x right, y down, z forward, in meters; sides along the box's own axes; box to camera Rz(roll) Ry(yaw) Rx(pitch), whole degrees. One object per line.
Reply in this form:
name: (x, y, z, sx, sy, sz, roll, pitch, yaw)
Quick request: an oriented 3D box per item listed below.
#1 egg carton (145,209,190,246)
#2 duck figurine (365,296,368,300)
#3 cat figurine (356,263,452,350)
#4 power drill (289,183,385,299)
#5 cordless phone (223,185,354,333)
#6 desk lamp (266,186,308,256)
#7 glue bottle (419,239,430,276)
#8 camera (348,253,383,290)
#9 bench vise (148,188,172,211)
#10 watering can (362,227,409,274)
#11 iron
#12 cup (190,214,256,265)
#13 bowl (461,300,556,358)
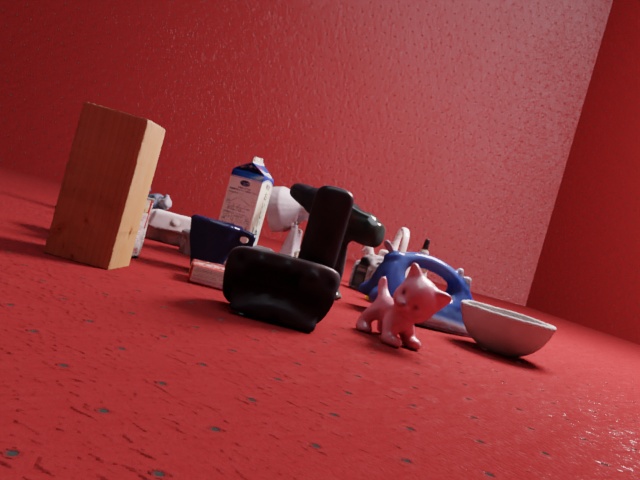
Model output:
egg carton: (-0.343, -0.027, 1.341, 0.150, 0.069, 0.107, 15, 1, -15)
duck figurine: (0.155, 0.105, 1.281, 0.078, 0.086, 0.104, 15, 2, -37)
cat figurine: (0.119, 0.089, 0.808, 0.067, 0.118, 0.127, 15, 1, -34)
power drill: (0.011, 0.004, 1.152, 0.228, 0.208, 0.076, 16, 1, 28)
cordless phone: (-0.038, 0.011, 0.734, 0.148, 0.185, 0.094, 15, 1, -12)
desk lamp: (-0.055, -0.024, 1.505, 0.203, 0.213, 0.118, 16, 1, 12)
glue bottle: (0.234, 0.080, 1.364, 0.037, 0.173, 0.078, 15, 1, -4)
camera: (0.169, 0.097, 1.486, 0.137, 0.101, 0.142, 15, 1, -35)
bench vise: (-0.448, -0.136, 1.436, 0.207, 0.220, 0.121, 16, 1, 5)
watering can: (0.205, 0.056, 1.621, 0.173, 0.194, 0.100, 15, 1, -29)
iron: (0.214, 0.096, 1.126, 0.259, 0.141, 0.118, 15, 1, -13)
cup: (-0.173, 0.015, 0.981, 0.117, 0.095, 0.092, 16, 1, 9)
bowl: (0.325, 0.164, 1.018, 0.167, 0.075, 0.167, 16, 1, 0)
